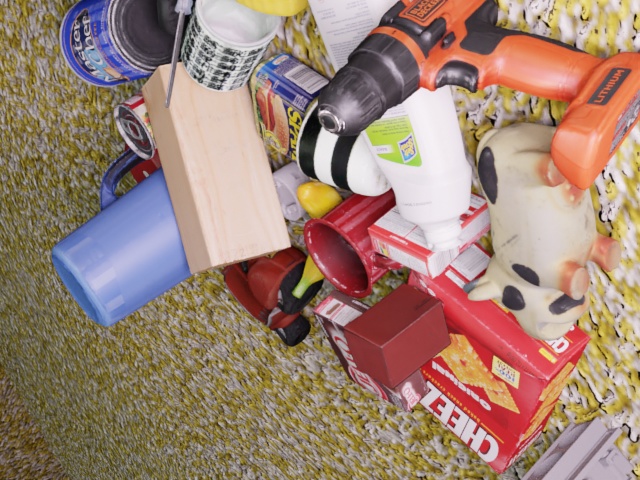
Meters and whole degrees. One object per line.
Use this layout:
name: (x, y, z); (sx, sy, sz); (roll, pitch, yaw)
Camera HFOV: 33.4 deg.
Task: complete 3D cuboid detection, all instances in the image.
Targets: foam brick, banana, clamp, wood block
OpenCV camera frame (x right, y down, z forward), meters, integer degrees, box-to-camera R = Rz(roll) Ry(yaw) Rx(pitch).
foam brick: (0.070, 0.086, 0.953); (0.053, 0.078, 0.051); (27, 141, 47)
banana: (0.002, -0.009, 1.114); (0.037, 0.069, 0.198); (28, 149, 17)
clamp: (-0.142, -0.246, 1.021); (0.039, 0.120, 0.171); (16, 146, 15)
wood block: (-0.109, -0.077, 1.107); (0.091, 0.090, 0.206); (160, 95, -69)

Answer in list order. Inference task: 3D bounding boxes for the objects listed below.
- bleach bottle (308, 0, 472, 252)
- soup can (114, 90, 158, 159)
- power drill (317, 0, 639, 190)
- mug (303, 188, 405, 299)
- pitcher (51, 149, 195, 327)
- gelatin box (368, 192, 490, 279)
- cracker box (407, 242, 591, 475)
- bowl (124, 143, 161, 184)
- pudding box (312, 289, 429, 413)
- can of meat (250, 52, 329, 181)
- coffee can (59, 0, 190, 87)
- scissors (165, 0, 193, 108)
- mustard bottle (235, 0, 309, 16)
bleach bottle: (0.061, -0.111, 0.858); (0.103, 0.068, 0.251); (3, 115, 56)
soup can: (-0.168, -0.144, 1.185); (0.069, 0.102, 0.068); (38, 150, 27)
power drill: (0.114, -0.105, 0.723); (0.188, 0.184, 0.057); (28, 146, 23)
mug: (0.052, -0.001, 1.033); (0.117, 0.081, 0.093); (17, 137, 50)
pitcher: (-0.180, -0.020, 1.199); (0.149, 0.242, 0.145); (24, 144, 54)
gelatin box: (0.099, -0.012, 0.938); (0.073, 0.089, 0.030); (27, 146, 41)
cracker box: (0.151, 0.112, 1.024); (0.164, 0.072, 0.214); (41, 152, 22)
bowl: (-0.196, -0.095, 1.340); (0.162, 0.055, 0.162); (38, 150, 27)
pudding box: (0.050, 0.109, 1.048); (0.090, 0.039, 0.113); (23, 148, 45)
can of meat: (-0.018, -0.121, 1.029); (0.084, 0.057, 0.102); (38, 150, 31)
coffee can: (-0.209, -0.223, 1.153); (0.141, 0.102, 0.103); (3, 125, 56)
scissors: (-0.120, -0.225, 0.951); (0.016, 0.202, 0.096); (10, 173, -6)
mustard bottle: (-0.054, -0.286, 0.885); (0.096, 0.058, 0.191); (32, 147, 34)
